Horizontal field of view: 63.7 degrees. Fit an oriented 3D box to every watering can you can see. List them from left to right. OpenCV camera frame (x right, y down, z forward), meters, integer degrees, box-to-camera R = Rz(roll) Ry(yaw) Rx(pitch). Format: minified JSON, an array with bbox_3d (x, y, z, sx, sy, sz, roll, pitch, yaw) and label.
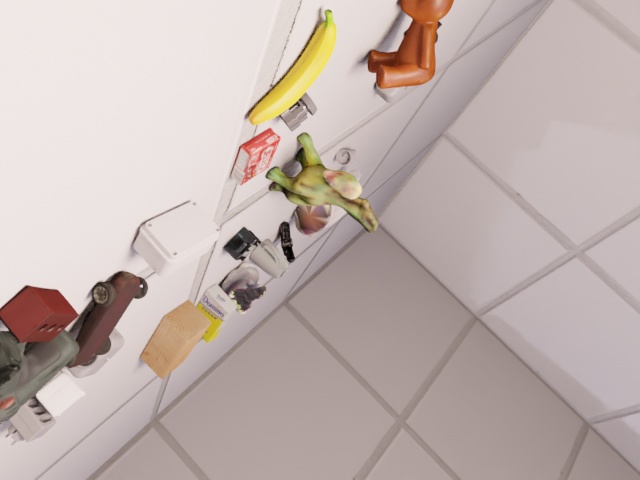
[{"bbox_3d":[0.005,-0.079,1.579,0.228,0.104,0.341,-35,167,-49],"label":"watering can"}]

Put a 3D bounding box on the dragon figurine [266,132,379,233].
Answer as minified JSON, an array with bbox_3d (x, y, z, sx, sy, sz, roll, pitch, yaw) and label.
[{"bbox_3d":[0.016,-0.086,1.108,0.123,0.244,0.406,-49,171,-8],"label":"dragon figurine"}]

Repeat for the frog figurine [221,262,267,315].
[{"bbox_3d":[-0.228,0.122,1.504,0.162,0.122,0.135,-115,-136,-59],"label":"frog figurine"}]
